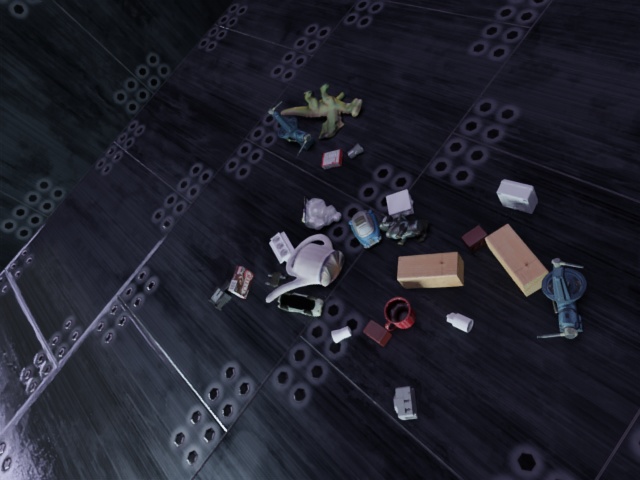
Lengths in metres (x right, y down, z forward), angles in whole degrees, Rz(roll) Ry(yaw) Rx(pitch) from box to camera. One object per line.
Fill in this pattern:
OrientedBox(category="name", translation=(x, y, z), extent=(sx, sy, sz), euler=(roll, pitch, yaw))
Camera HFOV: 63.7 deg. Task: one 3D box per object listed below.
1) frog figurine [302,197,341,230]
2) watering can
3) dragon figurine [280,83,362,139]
OrientedBox(category="frog figurine", translation=(0.006, -0.107, 2.124), extent=(0.159, 0.120, 0.141), euler=(6, 51, -6))
OrientedBox(category="watering can", translation=(-0.046, 0.122, 1.981), extent=(0.225, 0.102, 0.354), euler=(13, 58, 35))
OrientedBox(category="dragon figurine", translation=(0.010, -0.579, 2.394), extent=(0.407, 0.120, 0.247), euler=(-20, 62, 20))
